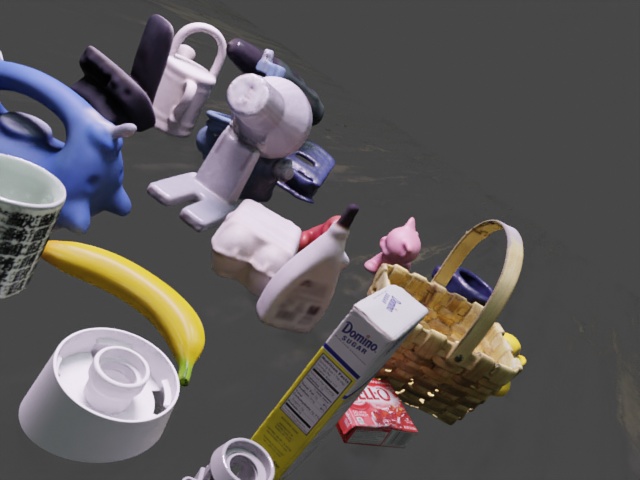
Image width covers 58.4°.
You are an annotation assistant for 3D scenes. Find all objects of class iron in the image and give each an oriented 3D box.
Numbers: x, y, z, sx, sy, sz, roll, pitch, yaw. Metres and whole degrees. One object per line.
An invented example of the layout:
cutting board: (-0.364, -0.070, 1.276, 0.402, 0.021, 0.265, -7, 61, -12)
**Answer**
iron: (-0.311, -0.119, 0.592, 0.258, 0.141, 0.119, 33, 21, 1)

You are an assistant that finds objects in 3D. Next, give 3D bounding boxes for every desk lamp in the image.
desk lamp: (-0.112, -0.136, 0.815, 0.118, 0.213, 0.203, 35, 21, 6)

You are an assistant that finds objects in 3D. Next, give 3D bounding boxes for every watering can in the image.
watering can: (-0.238, -0.292, 1.007, 0.101, 0.194, 0.172, 6, 33, -50)

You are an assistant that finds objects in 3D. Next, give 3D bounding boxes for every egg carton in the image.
egg carton: (-0.082, 0.006, 0.745, 0.107, 0.069, 0.150, 30, 21, -8)

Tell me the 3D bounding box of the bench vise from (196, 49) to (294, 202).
bench vise: (-0.093, -0.184, 0.940, 0.207, 0.219, 0.122, 38, 21, 15)

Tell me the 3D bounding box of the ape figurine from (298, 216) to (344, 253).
ape figurine: (0.008, 0.003, 0.850, 0.078, 0.092, 0.076, 34, 21, 4)

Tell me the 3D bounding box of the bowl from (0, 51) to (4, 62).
bowl: (-0.471, -0.216, 0.670, 0.168, 0.074, 0.167, 28, 21, -12)

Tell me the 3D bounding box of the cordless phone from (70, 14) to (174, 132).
cordless phone: (-0.301, -0.281, 0.906, 0.147, 0.185, 0.094, 39, 22, 16)

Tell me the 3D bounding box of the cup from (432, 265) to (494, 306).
cup: (0.218, 0.100, 0.933, 0.118, 0.095, 0.091, 29, 21, -10)

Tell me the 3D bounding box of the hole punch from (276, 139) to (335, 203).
hole punch: (-0.033, -0.139, 1.107, 0.108, 0.091, 0.101, 32, 21, -2)

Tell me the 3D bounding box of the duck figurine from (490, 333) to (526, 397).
duck figurine: (0.250, 0.170, 0.836, 0.105, 0.086, 0.077, 29, 21, -9)

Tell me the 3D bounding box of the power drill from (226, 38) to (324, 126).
power drill: (-0.108, -0.226, 1.027, 0.230, 0.208, 0.075, 12, 29, -43)

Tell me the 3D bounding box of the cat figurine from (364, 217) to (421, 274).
cat figurine: (0.138, 0.015, 0.975, 0.067, 0.117, 0.128, 38, 21, 15)

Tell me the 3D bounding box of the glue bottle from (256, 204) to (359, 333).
glue bottle: (-0.003, 0.030, 0.659, 0.078, 0.173, 0.037, 19, 25, -32)
